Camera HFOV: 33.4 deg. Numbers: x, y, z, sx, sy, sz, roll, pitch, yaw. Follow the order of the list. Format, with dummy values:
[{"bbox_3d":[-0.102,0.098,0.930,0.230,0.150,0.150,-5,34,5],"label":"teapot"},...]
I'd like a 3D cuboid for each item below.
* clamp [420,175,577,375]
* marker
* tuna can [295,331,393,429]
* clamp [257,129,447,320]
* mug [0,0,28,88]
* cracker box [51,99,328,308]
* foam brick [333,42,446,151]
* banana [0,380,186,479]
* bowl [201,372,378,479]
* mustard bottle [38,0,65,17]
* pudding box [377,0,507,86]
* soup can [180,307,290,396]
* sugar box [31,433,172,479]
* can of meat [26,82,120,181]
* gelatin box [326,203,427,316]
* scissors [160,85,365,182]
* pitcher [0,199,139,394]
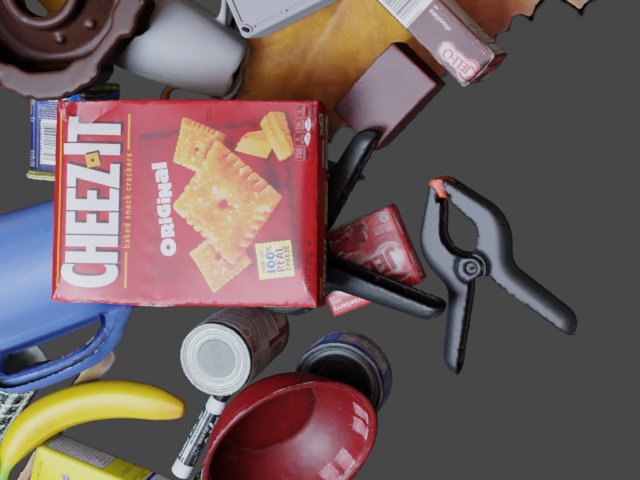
[{"bbox_3d":[0.144,0.023,0.906,0.120,0.039,0.171,-14,96,17],"label":"clamp"},{"bbox_3d":[-0.110,0.177,1.027,0.020,0.020,0.121,31,108,9],"label":"marker"},{"bbox_3d":[0.021,0.128,0.969,0.086,0.033,0.086,4,103,16],"label":"tuna can"},{"bbox_3d":[-0.006,0.001,0.914,0.210,0.036,0.164,-11,98,30],"label":"clamp"},{"bbox_3d":[-0.310,-0.180,0.986,0.117,0.093,0.081,1,109,49],"label":"mug"},{"bbox_3d":[-0.102,-0.029,0.853,0.214,0.072,0.164,1,88,6],"label":"cracker box"},{"bbox_3d":[0.059,-0.121,0.896,0.053,0.051,0.078,46,110,5],"label":"foam brick"},{"bbox_3d":[-0.230,0.174,1.038,0.198,0.037,0.069,-23,87,1],"label":"banana"},{"bbox_3d":[-0.033,0.167,0.919,0.162,0.161,0.055,-57,39,19],"label":"bowl"},{"bbox_3d":[-0.220,-0.263,0.930,0.058,0.096,0.192,4,102,16],"label":"mustard bottle"},{"bbox_3d":[0.096,-0.174,0.854,0.039,0.090,0.113,-44,86,18],"label":"pudding box"},{"bbox_3d":[-0.075,0.092,0.954,0.068,0.102,0.068,4,103,16],"label":"soup can"},{"bbox_3d":[-0.203,0.269,1.061,0.176,0.048,0.093,19,106,14],"label":"sugar box"},{"bbox_3d":[-0.219,-0.100,0.961,0.057,0.102,0.084,6,101,14],"label":"can of meat"},{"bbox_3d":[0.040,0.017,0.941,0.089,0.030,0.073,-22,94,21],"label":"gelatin box"},{"bbox_3d":[-0.066,-0.071,0.964,0.202,0.016,0.096,33,110,9],"label":"scissors"},{"bbox_3d":[-0.220,0.028,0.972,0.243,0.145,0.149,-18,111,17],"label":"pitcher"}]
